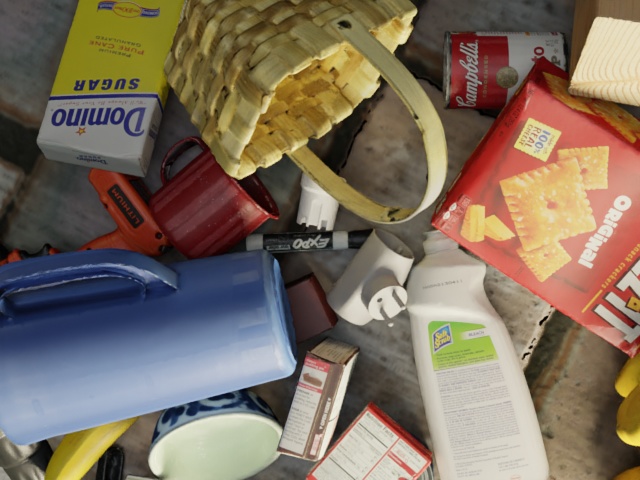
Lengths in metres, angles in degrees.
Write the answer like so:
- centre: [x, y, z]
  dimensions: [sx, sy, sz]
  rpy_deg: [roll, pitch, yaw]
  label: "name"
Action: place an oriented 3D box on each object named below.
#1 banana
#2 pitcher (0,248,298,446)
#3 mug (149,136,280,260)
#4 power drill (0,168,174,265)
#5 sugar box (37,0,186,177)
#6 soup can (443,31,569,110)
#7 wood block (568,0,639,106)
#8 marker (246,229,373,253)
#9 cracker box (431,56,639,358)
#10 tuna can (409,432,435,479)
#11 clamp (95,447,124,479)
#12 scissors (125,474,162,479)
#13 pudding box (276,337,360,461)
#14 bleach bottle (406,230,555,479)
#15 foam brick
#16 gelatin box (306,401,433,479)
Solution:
- centre: [-0.184, 0.166, 0.971]
  dimensions: [0.198, 0.070, 0.037]
  rpy_deg: [-46, 127, -4]
  label: "banana"
- centre: [-0.148, 0.075, 0.875]
  dimensions: [0.243, 0.149, 0.145]
  rpy_deg: [-12, 87, 3]
  label: "pitcher"
- centre: [-0.102, -0.040, 0.946]
  dimensions: [0.081, 0.093, 0.117]
  rpy_deg: [-39, 69, 10]
  label: "mug"
- centre: [-0.239, 0.003, 0.971]
  dimensions: [0.188, 0.057, 0.184]
  rpy_deg: [-38, 93, 8]
  label: "power drill"
- centre: [-0.177, -0.149, 0.934]
  dimensions: [0.093, 0.048, 0.176]
  rpy_deg: [10, 71, 3]
  label: "sugar box"
- centre: [0.159, -0.146, 0.924]
  dimensions: [0.102, 0.068, 0.068]
  rpy_deg: [1, 93, 4]
  label: "soup can"
- centre: [0.258, -0.214, 0.850]
  dimensions: [0.091, 0.090, 0.206]
  rpy_deg: [10, 58, 3]
  label: "wood block"
- centre: [-0.006, 0.001, 0.970]
  dimensions: [0.121, 0.020, 0.020]
  rpy_deg: [-2, 93, 5]
  label: "marker"
- centre: [0.224, -0.024, 0.890]
  dimensions: [0.214, 0.072, 0.164]
  rpy_deg: [34, 126, 2]
  label: "cracker box"
- centre: [0.061, 0.215, 0.968]
  dimensions: [0.086, 0.033, 0.086]
  rpy_deg: [0, 93, 5]
  label: "tuna can"
- centre: [-0.189, 0.290, 0.973]
  dimensions: [0.120, 0.039, 0.171]
  rpy_deg: [31, 100, 40]
  label: "clamp"
- centre: [-0.074, 0.254, 0.963]
  dimensions: [0.201, 0.016, 0.096]
  rpy_deg: [4, 122, -2]
  label: "scissors"
- centre: [0.000, 0.137, 0.930]
  dimensions: [0.039, 0.113, 0.090]
  rpy_deg: [16, 93, 6]
  label: "pudding box"
- centre: [0.137, 0.112, 0.944]
  dimensions: [0.102, 0.068, 0.251]
  rpy_deg: [-11, 90, 2]
  label: "bleach bottle"
- centre: [-0.030, 0.068, 0.958]
  dimensions: [0.078, 0.053, 0.051]
  rpy_deg: [-25, 90, 5]
  label: "foam brick"
- centre: [0.043, 0.198, 0.936]
  dimensions: [0.073, 0.030, 0.089]
  rpy_deg: [40, 95, 3]
  label: "gelatin box"
